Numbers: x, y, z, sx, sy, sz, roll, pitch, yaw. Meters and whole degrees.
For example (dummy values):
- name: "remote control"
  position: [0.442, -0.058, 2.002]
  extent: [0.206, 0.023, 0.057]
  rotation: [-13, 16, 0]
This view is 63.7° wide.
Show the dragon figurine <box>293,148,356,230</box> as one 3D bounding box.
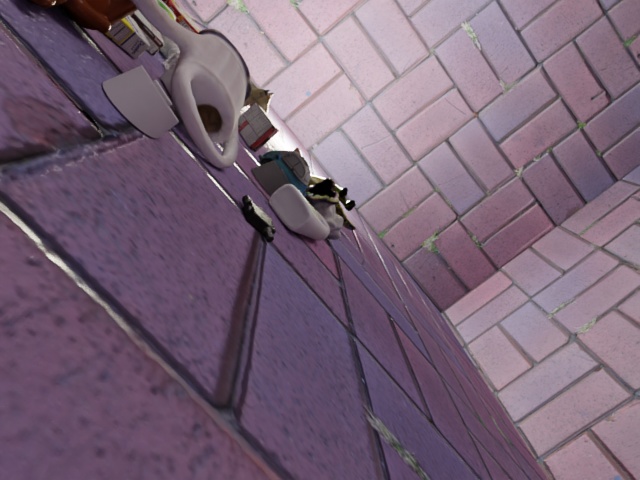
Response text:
- name: "dragon figurine"
  position: [-0.007, -0.176, 1.755]
  extent: [0.246, 0.122, 0.403]
  rotation: [47, -4, 30]

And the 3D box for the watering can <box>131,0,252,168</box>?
- name: "watering can"
  position: [-0.202, -0.289, 0.869]
  extent: [0.230, 0.104, 0.340]
  rotation: [-83, 161, -47]

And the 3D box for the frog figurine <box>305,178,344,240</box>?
- name: "frog figurine"
  position: [0.004, -0.072, 1.424]
  extent: [0.140, 0.123, 0.156]
  rotation: [47, -34, 45]
